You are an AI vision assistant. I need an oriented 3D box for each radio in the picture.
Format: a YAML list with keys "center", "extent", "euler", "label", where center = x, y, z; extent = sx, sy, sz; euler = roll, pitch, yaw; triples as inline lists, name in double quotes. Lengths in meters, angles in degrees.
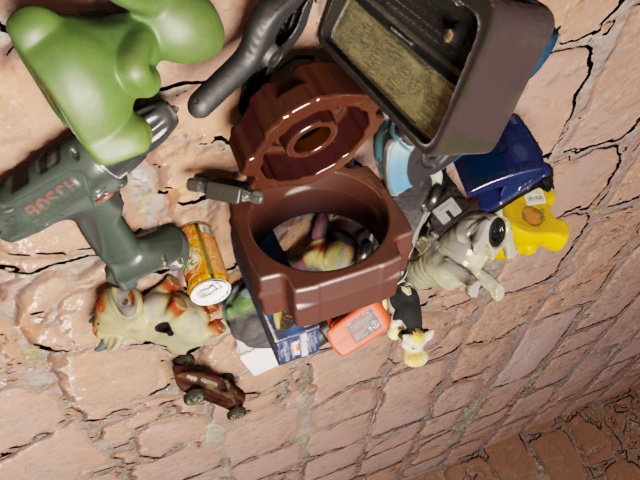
- center: [0.090, -0.190, 0.490]
  extent: [0.073, 0.230, 0.131]
  euler: [-7, 136, -31]
  label: "radio"

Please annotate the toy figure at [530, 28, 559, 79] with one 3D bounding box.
- center: [0.248, -0.212, 0.704]
  extent: [0.064, 0.058, 0.154]
  euler: [2, 140, -25]
  label: "toy figure"

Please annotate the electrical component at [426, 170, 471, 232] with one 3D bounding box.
- center: [0.201, -0.054, 0.876]
  extent: [0.075, 0.048, 0.119]
  euler: [-34, 142, 11]
  label: "electrical component"

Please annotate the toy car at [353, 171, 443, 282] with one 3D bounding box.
- center: [0.113, -0.022, 0.778]
  extent: [0.056, 0.073, 0.201]
  euler: [-58, 173, -87]
  label: "toy car"

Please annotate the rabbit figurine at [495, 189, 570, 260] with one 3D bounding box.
- center: [0.338, -0.006, 0.969]
  extent: [0.162, 0.122, 0.173]
  euler: [-17, 161, -9]
  label: "rabbit figurine"

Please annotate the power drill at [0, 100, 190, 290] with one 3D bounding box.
- center: [-0.226, -0.036, 0.610]
  extent: [0.232, 0.086, 0.207]
  euler: [-25, 147, 0]
  label: "power drill"

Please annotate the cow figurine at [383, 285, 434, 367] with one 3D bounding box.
- center: [0.165, 0.145, 0.995]
  extent: [0.068, 0.167, 0.098]
  euler: [-7, 141, -17]
  label: "cow figurine"

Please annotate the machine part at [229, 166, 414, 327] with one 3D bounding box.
- center: [-0.001, -0.002, 0.682]
  extent: [0.201, 0.202, 0.087]
  euler: [-17, 139, -14]
  label: "machine part"

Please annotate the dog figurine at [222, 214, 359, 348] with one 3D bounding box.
- center: [-0.038, 0.057, 0.821]
  extent: [0.191, 0.109, 0.219]
  euler: [2, 131, -29]
  label: "dog figurine"

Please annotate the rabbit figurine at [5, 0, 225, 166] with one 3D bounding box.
- center: [-0.169, -0.179, 0.469]
  extent: [0.170, 0.121, 0.158]
  euler: [-36, 141, -19]
  label: "rabbit figurine"

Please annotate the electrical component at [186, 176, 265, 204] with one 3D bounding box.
- center: [-0.110, -0.060, 0.646]
  extent: [0.094, 0.063, 0.021]
  euler: [10, 103, 2]
  label: "electrical component"

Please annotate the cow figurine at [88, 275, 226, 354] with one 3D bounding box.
- center: [-0.245, 0.117, 0.786]
  extent: [0.127, 0.086, 0.194]
  euler: [-40, 143, 8]
  label: "cow figurine"

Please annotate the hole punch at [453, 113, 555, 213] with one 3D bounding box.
- center: [0.251, -0.116, 0.768]
  extent: [0.116, 0.142, 0.092]
  euler: [-35, 140, 30]
  label: "hole punch"

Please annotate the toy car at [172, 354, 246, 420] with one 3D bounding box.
- center: [-0.199, 0.271, 0.993]
  extent: [0.053, 0.089, 0.202]
  euler: [-31, 142, 7]
  label: "toy car"

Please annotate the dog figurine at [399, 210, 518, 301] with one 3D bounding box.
- center: [0.216, 0.012, 0.912]
  extent: [0.121, 0.191, 0.172]
  euler: [24, 84, -39]
  label: "dog figurine"

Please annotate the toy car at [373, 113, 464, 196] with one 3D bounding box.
- center: [0.123, -0.140, 0.676]
  extent: [0.162, 0.103, 0.109]
  euler: [-35, 145, -14]
  label: "toy car"

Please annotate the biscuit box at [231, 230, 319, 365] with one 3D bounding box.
- center: [-0.064, 0.063, 0.724]
  extent: [0.059, 0.203, 0.062]
  euler: [-18, 141, -14]
  label: "biscuit box"

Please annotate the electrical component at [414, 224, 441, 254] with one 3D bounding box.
- center: [0.144, -0.021, 0.846]
  extent: [0.078, 0.102, 0.045]
  euler: [-24, 155, -52]
  label: "electrical component"

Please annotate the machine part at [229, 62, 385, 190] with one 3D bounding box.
- center: [-0.015, -0.125, 0.606]
  extent: [0.179, 0.056, 0.179]
  euler: [-25, 163, -8]
  label: "machine part"
